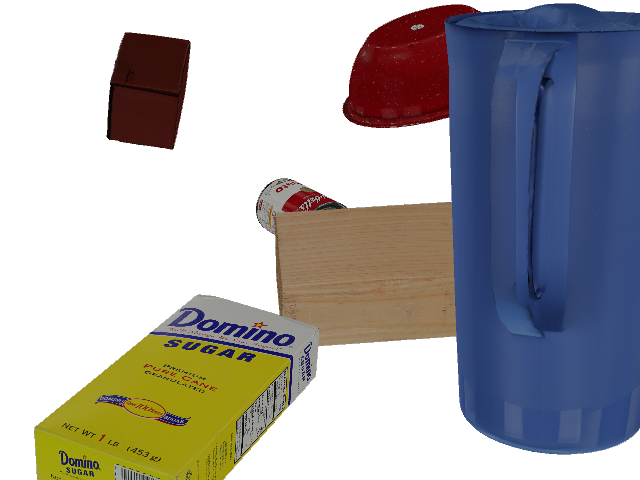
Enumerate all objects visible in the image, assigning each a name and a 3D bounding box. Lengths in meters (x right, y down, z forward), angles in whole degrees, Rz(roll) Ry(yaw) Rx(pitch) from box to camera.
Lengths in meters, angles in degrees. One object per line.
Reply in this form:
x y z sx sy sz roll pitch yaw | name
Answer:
-0.131 -0.116 0.814 0.053 0.051 0.078 8 40 -5 | foam brick
0.088 -0.151 0.877 0.162 0.055 0.162 -16 25 7 | bowl
0.065 0.030 0.952 0.206 0.091 0.090 -4 -43 -4 | wood block
-0.019 -0.025 1.205 0.068 0.068 0.102 0 18 -36 | soup can
-0.078 0.094 0.635 0.093 0.048 0.176 14 30 20 | sugar box
0.130 -0.006 0.592 0.149 0.243 0.145 -7 17 -19 | pitcher
